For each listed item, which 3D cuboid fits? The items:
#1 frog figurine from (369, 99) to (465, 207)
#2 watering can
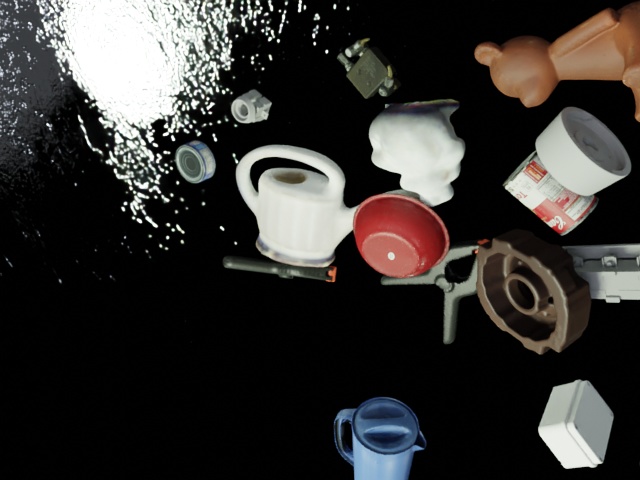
[{"bbox_3d":[0.143,-0.123,0.757,0.137,0.124,0.158,-1,102,15],"label":"frog figurine"},{"bbox_3d":[0.003,-0.046,0.914,0.349,0.106,0.219,18,124,17],"label":"watering can"}]
